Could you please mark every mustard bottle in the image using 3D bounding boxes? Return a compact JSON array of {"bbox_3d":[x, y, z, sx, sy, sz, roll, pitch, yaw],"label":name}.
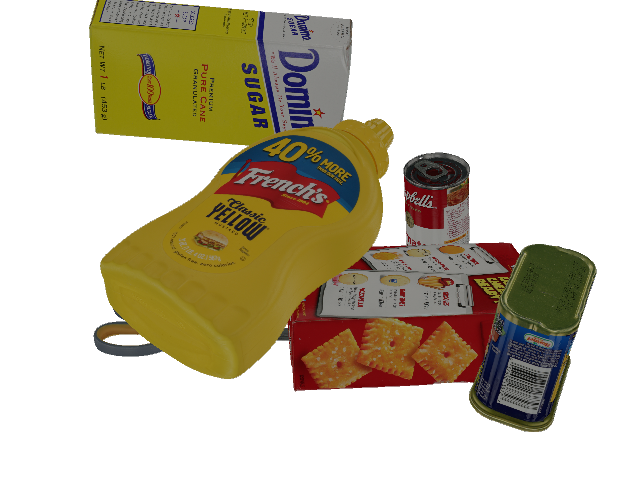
[{"bbox_3d":[-0.022,-0.012,0.589,0.096,0.058,0.191,27,51,29],"label":"mustard bottle"}]

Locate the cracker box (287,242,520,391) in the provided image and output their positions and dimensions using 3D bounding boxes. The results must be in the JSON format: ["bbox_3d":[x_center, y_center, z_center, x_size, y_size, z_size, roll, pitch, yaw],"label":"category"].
[{"bbox_3d":[0.078,0.063,0.923,0.213,0.072,0.164,-1,20,-3],"label":"cracker box"}]

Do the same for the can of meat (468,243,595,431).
[{"bbox_3d":[0.142,0.061,0.709,0.057,0.084,0.102,18,35,14],"label":"can of meat"}]

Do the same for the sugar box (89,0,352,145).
[{"bbox_3d":[-0.069,-0.114,0.748,0.176,0.093,0.048,6,43,-1],"label":"sugar box"}]

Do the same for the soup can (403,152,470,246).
[{"bbox_3d":[0.122,-0.031,1.115,0.068,0.102,0.068,-4,35,2],"label":"soup can"}]

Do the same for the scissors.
[{"bbox_3d":[-0.105,0.071,0.971,0.201,0.016,0.096,-5,34,-12],"label":"scissors"}]
